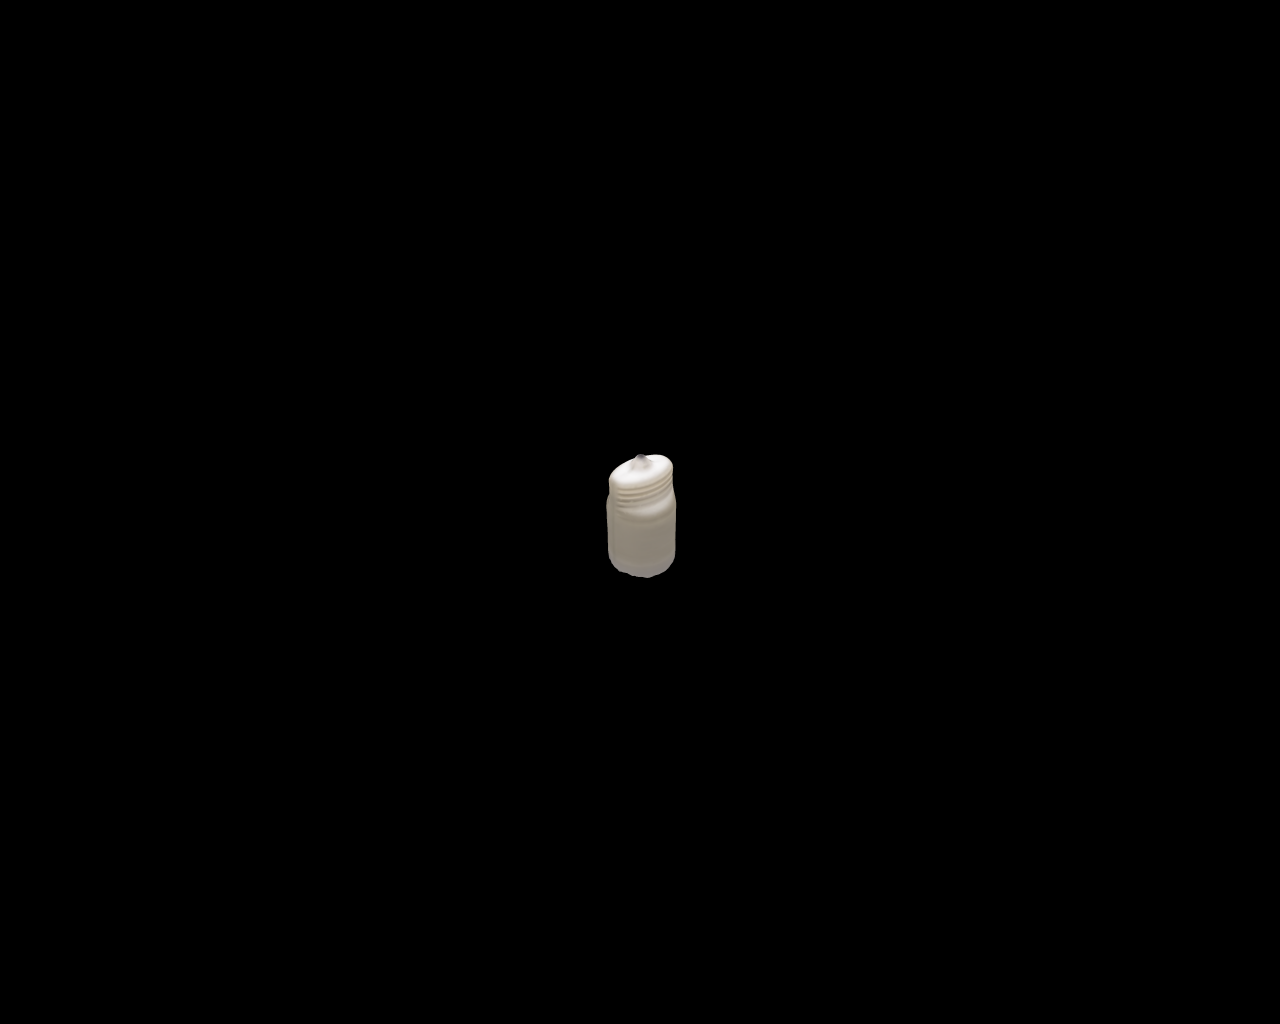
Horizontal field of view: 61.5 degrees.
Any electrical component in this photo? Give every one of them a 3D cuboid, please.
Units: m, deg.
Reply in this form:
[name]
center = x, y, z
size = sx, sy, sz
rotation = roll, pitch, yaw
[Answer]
[electrical component]
center = 0.001, -0.003, 0.650
size = 0.043, 0.080, 0.043
rotation = 0, 38, 0
